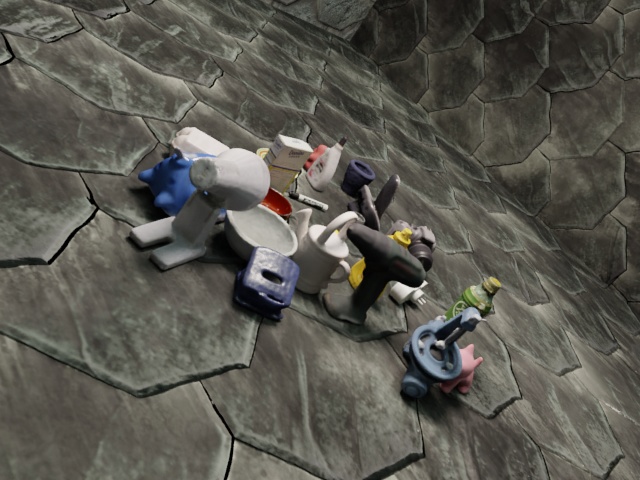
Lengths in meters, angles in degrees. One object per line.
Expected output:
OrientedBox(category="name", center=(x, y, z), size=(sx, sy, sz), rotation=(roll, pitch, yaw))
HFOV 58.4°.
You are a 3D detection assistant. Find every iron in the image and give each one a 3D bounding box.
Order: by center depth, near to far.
OrientedBox(category="iron", center=(-0.230, -0.121, 1.185), size=(0.259, 0.141, 0.118), rotation=(1, 44, -50))

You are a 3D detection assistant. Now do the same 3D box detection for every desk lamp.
OrientedBox(category="desk lamp", center=(-0.207, -0.069, 1.049), size=(0.118, 0.213, 0.204), rotation=(42, 27, 10))

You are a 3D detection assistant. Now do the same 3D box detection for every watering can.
OrientedBox(category="watering can", center=(0.005, 0.009, 1.206), size=(0.173, 0.194, 0.101), rotation=(38, 26, 2))

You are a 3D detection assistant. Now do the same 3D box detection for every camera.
OrientedBox(category="camera", center=(0.270, 0.019, 1.620), size=(0.143, 0.100, 0.136), rotation=(28, 28, -17))

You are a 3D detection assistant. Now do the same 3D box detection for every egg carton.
OrientedBox(category="egg carton", center=(-0.274, -0.199, 1.338), size=(0.151, 0.069, 0.107), rotation=(29, 27, -17))

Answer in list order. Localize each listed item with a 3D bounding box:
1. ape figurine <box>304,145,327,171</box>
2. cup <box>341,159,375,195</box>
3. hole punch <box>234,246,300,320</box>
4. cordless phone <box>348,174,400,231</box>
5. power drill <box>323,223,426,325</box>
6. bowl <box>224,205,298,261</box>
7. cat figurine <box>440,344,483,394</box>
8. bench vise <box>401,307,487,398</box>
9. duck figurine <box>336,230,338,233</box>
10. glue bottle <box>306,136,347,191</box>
OrientedBox(category="ape figurine", center=(-0.007, -0.245, 1.715), size=(0.078, 0.092, 0.076), rotation=(23, 30, -27))
OrientedBox(category="cup", center=(0.113, -0.190, 1.770), size=(0.091, 0.095, 0.118), rotation=(38, 26, 2))
OrientedBox(category="hole punch", center=(-0.097, 0.081, 1.081), size=(0.109, 0.091, 0.101), rotation=(27, 28, -19))
OrientedBox(category="cordless phone", center=(0.168, -0.123, 1.628), size=(0.094, 0.185, 0.147), rotation=(24, 29, -24))
OrientedBox(category="power drill", center=(0.101, 0.077, 1.198), size=(0.230, 0.208, 0.075), rotation=(20, 31, -31))
OrientedBox(category="bowl", center=(-0.134, -0.002, 1.188), size=(0.168, 0.074, 0.167), rotation=(29, 27, -16))
OrientedBox(category="cat figurine", center=(0.305, 0.273, 1.235), size=(0.128, 0.117, 0.067), rotation=(10, 37, -43))
OrientedBox(category="bench vise", center=(0.244, 0.194, 1.173), size=(0.122, 0.219, 0.207), rotation=(29, 27, -16))
OrientedBox(category="duck figurine", center=(0.012, 0.005, 1.343), size=(0.078, 0.086, 0.104), rotation=(32, 27, -10))
OrientedBox(category="glue bottle", center=(0.026, -0.226, 1.633), size=(0.037, 0.173, 0.078), rotation=(9, 38, -44))
